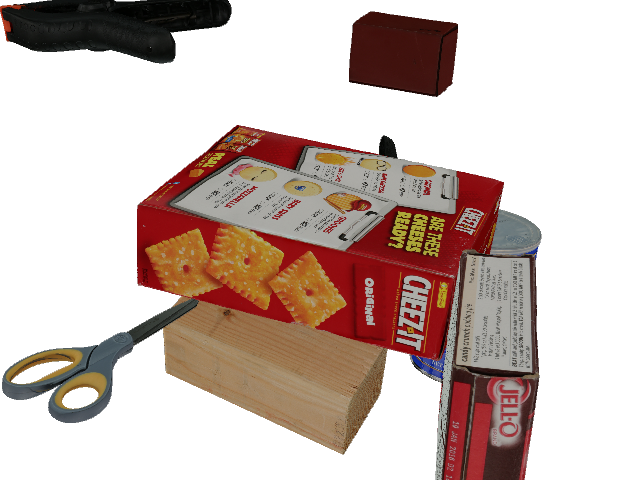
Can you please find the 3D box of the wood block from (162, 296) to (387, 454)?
[{"bbox_3d":[-0.046,0.117,1.073,0.206,0.090,0.090,22,47,18],"label":"wood block"}]

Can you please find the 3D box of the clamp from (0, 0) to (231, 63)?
[{"bbox_3d":[-0.154,-0.164,0.798,0.172,0.039,0.120,11,23,23],"label":"clamp"}]

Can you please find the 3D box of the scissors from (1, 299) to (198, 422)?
[{"bbox_3d":[-0.165,0.100,0.898,0.201,0.016,0.096,-17,38,-34],"label":"scissors"}]

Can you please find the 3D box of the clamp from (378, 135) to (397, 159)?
[{"bbox_3d":[0.069,-0.042,1.267,0.164,0.036,0.210,-16,52,-29],"label":"clamp"}]

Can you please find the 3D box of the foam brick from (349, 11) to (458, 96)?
[{"bbox_3d":[0.068,-0.154,0.876,0.078,0.051,0.053,13,26,18],"label":"foam brick"}]

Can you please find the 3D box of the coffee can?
[{"bbox_3d":[0.141,0.051,0.985,0.103,0.140,0.103,5,23,-2],"label":"coffee can"}]

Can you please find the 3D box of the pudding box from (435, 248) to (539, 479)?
[{"bbox_3d":[0.074,0.067,0.471,0.039,0.090,0.113,6,26,5],"label":"pudding box"}]

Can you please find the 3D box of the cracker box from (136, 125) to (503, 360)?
[{"bbox_3d":[0.004,-0.005,0.742,0.214,0.072,0.164,14,28,15],"label":"cracker box"}]
